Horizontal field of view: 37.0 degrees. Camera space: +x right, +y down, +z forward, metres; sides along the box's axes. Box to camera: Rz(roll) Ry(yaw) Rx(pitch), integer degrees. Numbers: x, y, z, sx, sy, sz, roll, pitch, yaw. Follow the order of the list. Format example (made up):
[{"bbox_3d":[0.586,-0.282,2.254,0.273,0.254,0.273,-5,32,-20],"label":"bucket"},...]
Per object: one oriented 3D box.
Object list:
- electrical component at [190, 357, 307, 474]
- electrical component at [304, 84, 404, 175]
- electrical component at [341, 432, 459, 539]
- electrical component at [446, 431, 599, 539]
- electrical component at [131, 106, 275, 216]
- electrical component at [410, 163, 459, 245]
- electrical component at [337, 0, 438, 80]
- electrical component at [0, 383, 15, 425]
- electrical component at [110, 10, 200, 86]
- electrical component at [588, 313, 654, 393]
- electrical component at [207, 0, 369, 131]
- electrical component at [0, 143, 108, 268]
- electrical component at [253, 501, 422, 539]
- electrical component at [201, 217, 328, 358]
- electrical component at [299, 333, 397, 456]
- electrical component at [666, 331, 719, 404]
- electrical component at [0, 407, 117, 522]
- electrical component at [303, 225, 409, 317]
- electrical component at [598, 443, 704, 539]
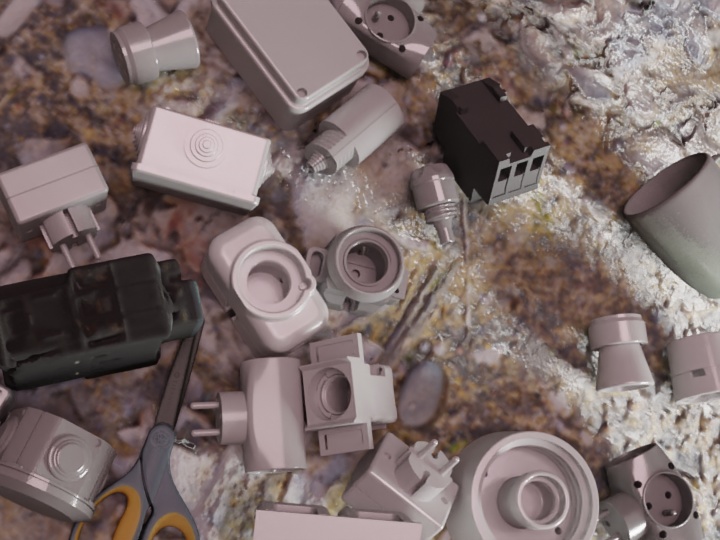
[{"bbox_3d":[-0.079,0.103,0.751,0.079,0.044,0.077,0,76,-15],"label":"electrical component"},{"bbox_3d":[-0.009,-0.102,0.826,0.081,0.043,0.043,-42,89,-21],"label":"electrical component"},{"bbox_3d":[0.039,0.145,0.749,0.066,0.076,0.047,38,35,-2],"label":"electrical component"},{"bbox_3d":[0.121,0.168,0.780,0.108,0.060,0.108,4,74,-14],"label":"electrical component"},{"bbox_3d":[-0.113,-0.076,0.762,0.100,0.100,0.048,15,85,-11],"label":"electrical component"},{"bbox_3d":[0.061,-0.050,0.836,0.035,0.035,0.061,-11,82,-18],"label":"electrical component"},{"bbox_3d":[0.027,-0.205,0.863,0.077,0.044,0.079,32,70,-5],"label":"electrical component"},{"bbox_3d":[-0.280,0.084,0.692,0.096,0.061,0.061,30,70,-6],"label":"electrical component"},{"bbox_3d":[-0.153,-0.165,0.803,0.055,0.045,0.045,-21,82,-19],"label":"electrical component"},{"bbox_3d":[0.203,0.065,0.838,0.045,0.045,0.055,-1,76,-16],"label":"electrical component"},{"bbox_3d":[-0.056,-0.176,0.826,0.078,0.057,0.113,-36,87,-21],"label":"electrical component"},{"bbox_3d":[-0.207,-0.038,0.752,0.066,0.047,0.076,-24,83,-20],"label":"electrical component"},{"bbox_3d":[-0.024,0.250,0.699,0.105,0.060,0.186,6,84,-5],"label":"electrical component"},{"bbox_3d":[-0.068,0.013,0.770,0.054,0.059,0.095,-32,85,-21],"label":"electrical component"},{"bbox_3d":[-0.007,0.089,0.763,0.064,0.042,0.081,14,67,-57],"label":"electrical component"},{"bbox_3d":[0.272,0.077,0.850,0.055,0.055,0.047,-3,73,-16],"label":"electrical component"},{"bbox_3d":[-0.202,0.127,0.694,0.080,0.080,0.051,26,65,-7],"label":"electrical component"},{"bbox_3d":[0.000,0.000,0.794,0.078,0.057,0.058,14,72,-11],"label":"electrical component"},{"bbox_3d":[0.207,0.181,0.808,0.079,0.044,0.077,-23,83,-20],"label":"electrical component"}]
